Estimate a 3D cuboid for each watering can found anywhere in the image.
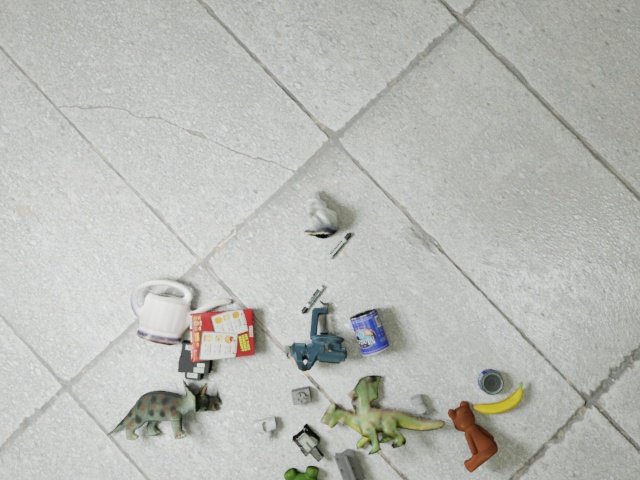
[{"bbox_3d":[-0.506,0.267,1.832,0.347,0.104,0.225,14,87,-8],"label":"watering can"}]

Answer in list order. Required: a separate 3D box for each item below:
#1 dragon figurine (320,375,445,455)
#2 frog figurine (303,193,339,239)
[{"bbox_3d":[0.205,0.598,1.807,0.410,0.121,0.245,-18,79,-1],"label":"dragon figurine"},{"bbox_3d":[0.006,-0.093,1.848,0.137,0.122,0.161,8,76,-32],"label":"frog figurine"}]
